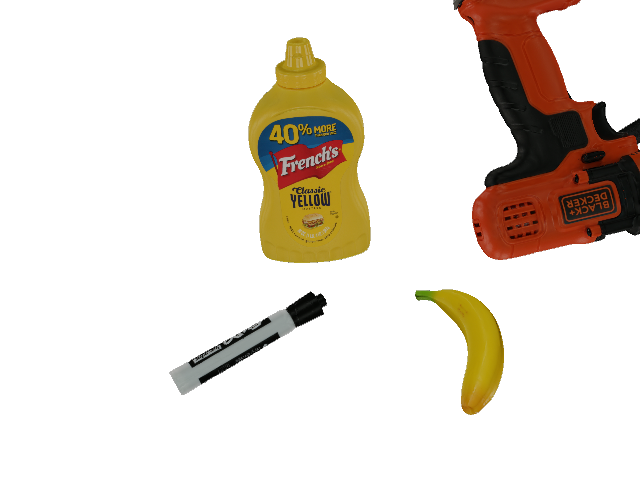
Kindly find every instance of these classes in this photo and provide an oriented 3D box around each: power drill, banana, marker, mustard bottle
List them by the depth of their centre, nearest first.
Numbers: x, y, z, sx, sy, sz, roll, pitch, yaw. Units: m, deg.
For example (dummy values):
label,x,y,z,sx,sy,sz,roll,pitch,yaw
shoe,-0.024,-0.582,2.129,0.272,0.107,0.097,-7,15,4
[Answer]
label,x,y,z,sx,sy,sz,roll,pitch,yaw
power drill,0.171,-0.093,0.675,0.184,0.187,0.057,-14,-1,-4
marker,-0.049,0.071,0.752,0.121,0.020,0.020,-29,6,-10
mustard bottle,-0.010,-0.076,0.893,0.096,0.192,0.058,-3,29,4
banana,0.157,0.107,1.119,0.069,0.037,0.198,-25,33,4

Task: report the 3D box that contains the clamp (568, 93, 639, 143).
label,x,y,z,sx,sy,sz,roll,pitch,yaw
clamp,0.286,-0.102,1.142,0.120,0.039,0.171,18,47,19
